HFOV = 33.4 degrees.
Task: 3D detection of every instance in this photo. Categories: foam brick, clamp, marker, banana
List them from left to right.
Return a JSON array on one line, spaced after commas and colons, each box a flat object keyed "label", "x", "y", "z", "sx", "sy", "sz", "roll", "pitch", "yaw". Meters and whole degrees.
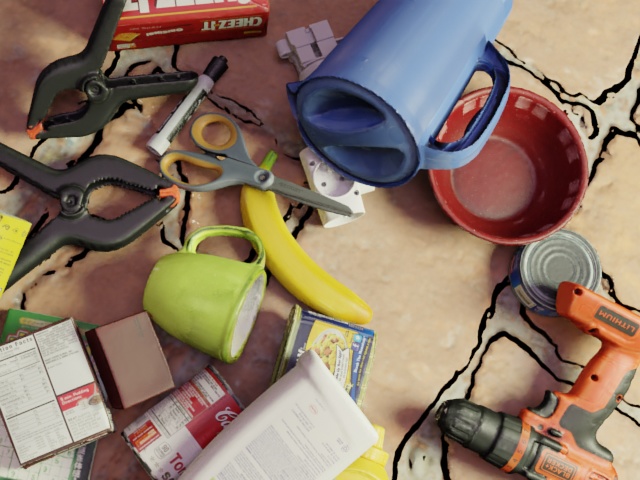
[{"label": "clamp", "x": -0.241, "y": -0.041, "z": 1.017, "sx": 0.210, "sy": 0.036, "sz": 0.164, "roll": -13, "pitch": 80, "yaw": -5}, {"label": "clamp", "x": -0.215, "y": -0.160, "z": 1.014, "sx": 0.171, "sy": 0.039, "sz": 0.120, "roll": -27, "pitch": 114, "yaw": 2}, {"label": "foam brick", "x": -0.174, "y": 0.110, "z": 0.974, "sx": 0.052, "sy": 0.051, "sz": 0.078, "roll": -19, "pitch": 88, "yaw": -24}, {"label": "marker", "x": -0.130, "y": -0.135, "z": 1.058, "sx": 0.020, "sy": 0.020, "sz": 0.121, "roll": 35, "pitch": 76, "yaw": 2}, {"label": "banana", "x": -0.025, "y": 0.007, "z": 1.029, "sx": 0.069, "sy": 0.037, "sz": 0.198, "roll": -29, "pitch": 82, "yaw": -10}]

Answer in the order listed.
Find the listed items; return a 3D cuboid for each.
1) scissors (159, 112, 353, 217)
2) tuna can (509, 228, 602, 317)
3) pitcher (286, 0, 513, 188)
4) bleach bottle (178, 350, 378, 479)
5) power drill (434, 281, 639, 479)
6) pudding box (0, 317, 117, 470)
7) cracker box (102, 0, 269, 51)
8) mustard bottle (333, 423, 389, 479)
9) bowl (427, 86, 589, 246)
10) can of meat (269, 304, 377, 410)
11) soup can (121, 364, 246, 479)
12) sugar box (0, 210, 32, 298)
[{"label": "scissors", "x": -0.056, "y": -0.075, "z": 1.023, "sx": 0.202, "sy": 0.016, "sz": 0.096, "roll": 7, "pitch": 65, "yaw": 15}, {"label": "tuna can", "x": 0.232, "y": 0.032, "z": 1.053, "sx": 0.086, "sy": 0.034, "sz": 0.086, "roll": 1, "pitch": 77, "yaw": -6}, {"label": "pitcher", "x": 0.097, "y": -0.170, "z": 1.013, "sx": 0.149, "sy": 0.145, "sz": 0.242, "roll": 47, "pitch": 59, "yaw": -19}, {"label": "bleach bottle", "x": -0.075, "y": 0.210, "z": 0.923, "sx": 0.251, "sy": 0.068, "sz": 0.102, "roll": -38, "pitch": 93, "yaw": -3}, {"label": "power drill", "x": 0.221, "y": 0.137, "z": 1.000, "sx": 0.184, "sy": 0.057, "sz": 0.187, "roll": 26, "pitch": 90, "yaw": -7}, {"label": "pudding box", "x": -0.245, "y": 0.137, "z": 0.960, "sx": 0.090, "sy": 0.039, "sz": 0.113, "roll": -21, "pitch": 80, "yaw": -11}, {"label": "cracker box", "x": -0.145, "y": -0.308, "z": 1.068, "sx": 0.164, "sy": 0.072, "sz": 0.214, "roll": -7, "pitch": 79, "yaw": -7}, {"label": "mustard bottle", "x": 0.019, "y": 0.259, "z": 0.966, "sx": 0.096, "sy": 0.058, "sz": 0.191, "roll": 21, "pitch": 77, "yaw": -2}, {"label": "bowl", "x": 0.179, "y": -0.068, "z": 1.058, "sx": 0.162, "sy": 0.055, "sz": 0.162, "roll": 1, "pitch": 77, "yaw": -6}, {"label": "can of meat", "x": 0.002, "y": 0.121, "z": 0.997, "sx": 0.084, "sy": 0.057, "sz": 0.102, "roll": 17, "pitch": 77, "yaw": -4}, {"label": "soup can", "x": -0.120, "y": 0.170, "z": 0.966, "sx": 0.102, "sy": 0.068, "sz": 0.068, "roll": -37, "pitch": 84, "yaw": -12}, {"label": "sugar box", "x": -0.332, "y": 0.049, "z": 0.952, "sx": 0.093, "sy": 0.048, "sz": 0.176, "roll": 20, "pitch": 87, "yaw": 33}]
